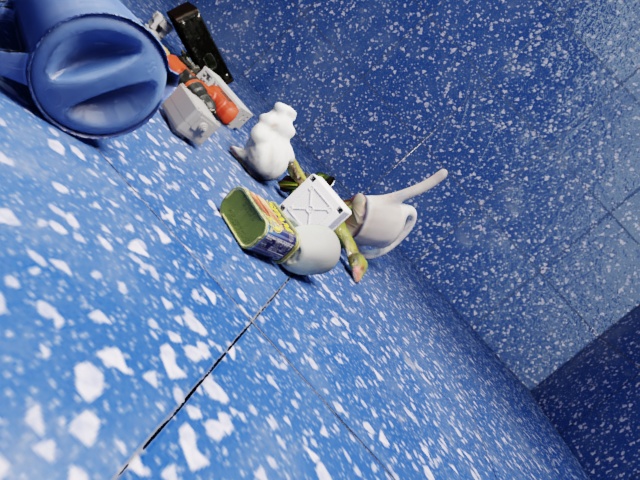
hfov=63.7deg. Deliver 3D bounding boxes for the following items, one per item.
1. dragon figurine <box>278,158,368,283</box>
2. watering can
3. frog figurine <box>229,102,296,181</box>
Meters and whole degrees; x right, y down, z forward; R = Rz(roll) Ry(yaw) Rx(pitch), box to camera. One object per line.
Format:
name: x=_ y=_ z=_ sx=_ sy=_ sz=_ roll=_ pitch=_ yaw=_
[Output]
dragon figurine: x=0.004 y=-0.064 z=1.269 sx=0.418 sy=0.122 sz=0.237 roll=58 pitch=-4 yaw=40
watering can: x=0.174 y=-0.076 z=1.385 sx=0.224 sy=0.341 sz=0.106 roll=10 pitch=39 yaw=-30
frog figurine: x=-0.099 y=-0.208 z=1.114 sx=0.135 sy=0.158 sz=0.125 roll=38 pitch=15 yaw=-49
